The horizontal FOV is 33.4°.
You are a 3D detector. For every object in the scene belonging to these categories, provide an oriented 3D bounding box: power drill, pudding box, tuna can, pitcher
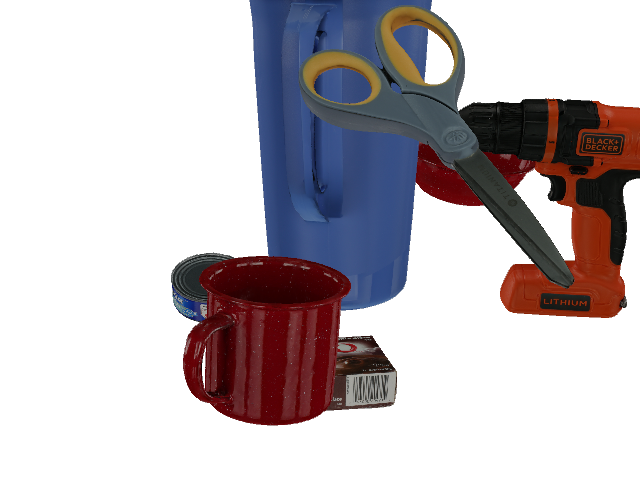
[{"bbox_3d":[0.197,-0.028,0.898,0.184,0.188,0.057,4,28,5],"label":"power drill"},{"bbox_3d":[0.004,0.120,0.969,0.113,0.039,0.090,0,17,-12],"label":"pudding box"},{"bbox_3d":[-0.122,0.052,1.181,0.086,0.034,0.086,1,36,-1],"label":"tuna can"},{"bbox_3d":[0.011,-0.072,0.794,0.149,0.243,0.145,-11,22,-28],"label":"pitcher"}]

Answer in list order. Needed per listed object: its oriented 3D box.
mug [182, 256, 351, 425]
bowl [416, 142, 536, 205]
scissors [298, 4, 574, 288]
[{"bbox_3d":[-0.038,0.064,0.654,0.093,0.081,0.117,16,21,35],"label":"mug"},{"bbox_3d":[0.161,-0.083,1.214,0.162,0.055,0.162,7,25,-4],"label":"bowl"},{"bbox_3d":[0.045,-0.046,0.514,0.096,0.202,0.016,-13,-41,2],"label":"scissors"}]
